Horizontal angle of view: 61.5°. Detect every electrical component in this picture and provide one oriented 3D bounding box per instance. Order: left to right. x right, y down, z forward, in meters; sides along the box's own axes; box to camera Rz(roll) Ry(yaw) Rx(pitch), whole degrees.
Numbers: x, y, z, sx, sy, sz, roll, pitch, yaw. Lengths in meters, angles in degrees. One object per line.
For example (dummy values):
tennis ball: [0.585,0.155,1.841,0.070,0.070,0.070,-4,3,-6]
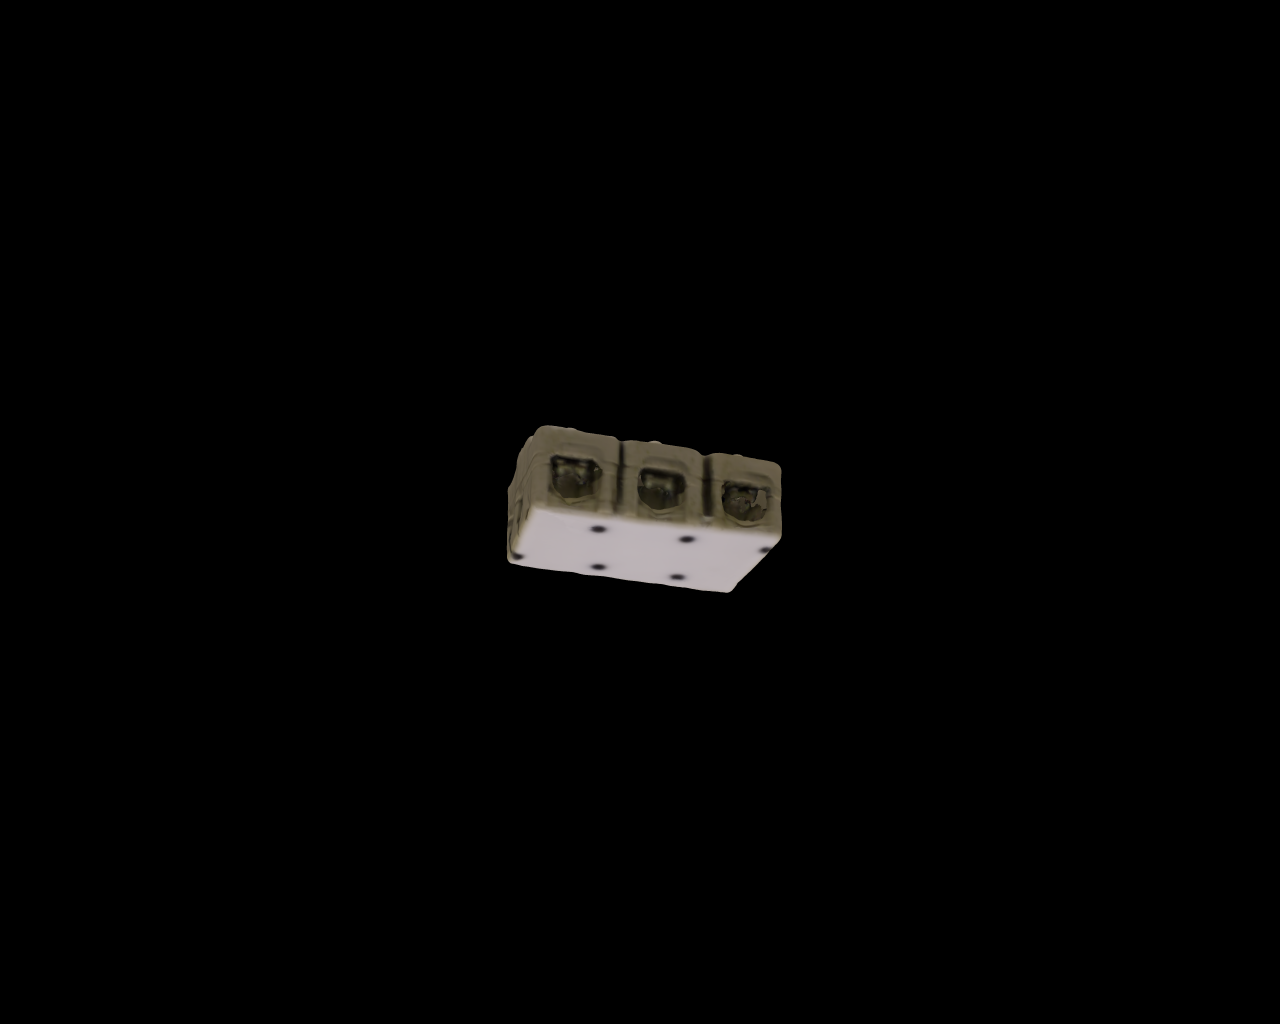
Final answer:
electrical component: [0.001,-0.003,0.650,0.150,0.062,0.089,8,-28,-16]
